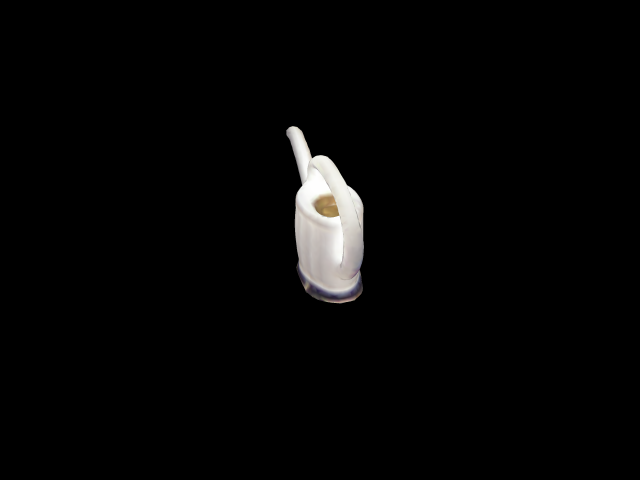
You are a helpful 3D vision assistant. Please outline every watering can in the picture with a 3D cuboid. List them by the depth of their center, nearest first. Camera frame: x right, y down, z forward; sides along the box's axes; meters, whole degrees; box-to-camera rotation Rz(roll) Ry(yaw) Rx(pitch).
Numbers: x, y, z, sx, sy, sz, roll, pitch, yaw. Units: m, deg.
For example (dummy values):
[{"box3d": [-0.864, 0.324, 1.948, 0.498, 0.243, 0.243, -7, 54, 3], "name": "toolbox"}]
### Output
[{"box3d": [0.003, -0.043, 0.850, 0.104, 0.219, 0.355, -8, 33, -13], "name": "watering can"}]
